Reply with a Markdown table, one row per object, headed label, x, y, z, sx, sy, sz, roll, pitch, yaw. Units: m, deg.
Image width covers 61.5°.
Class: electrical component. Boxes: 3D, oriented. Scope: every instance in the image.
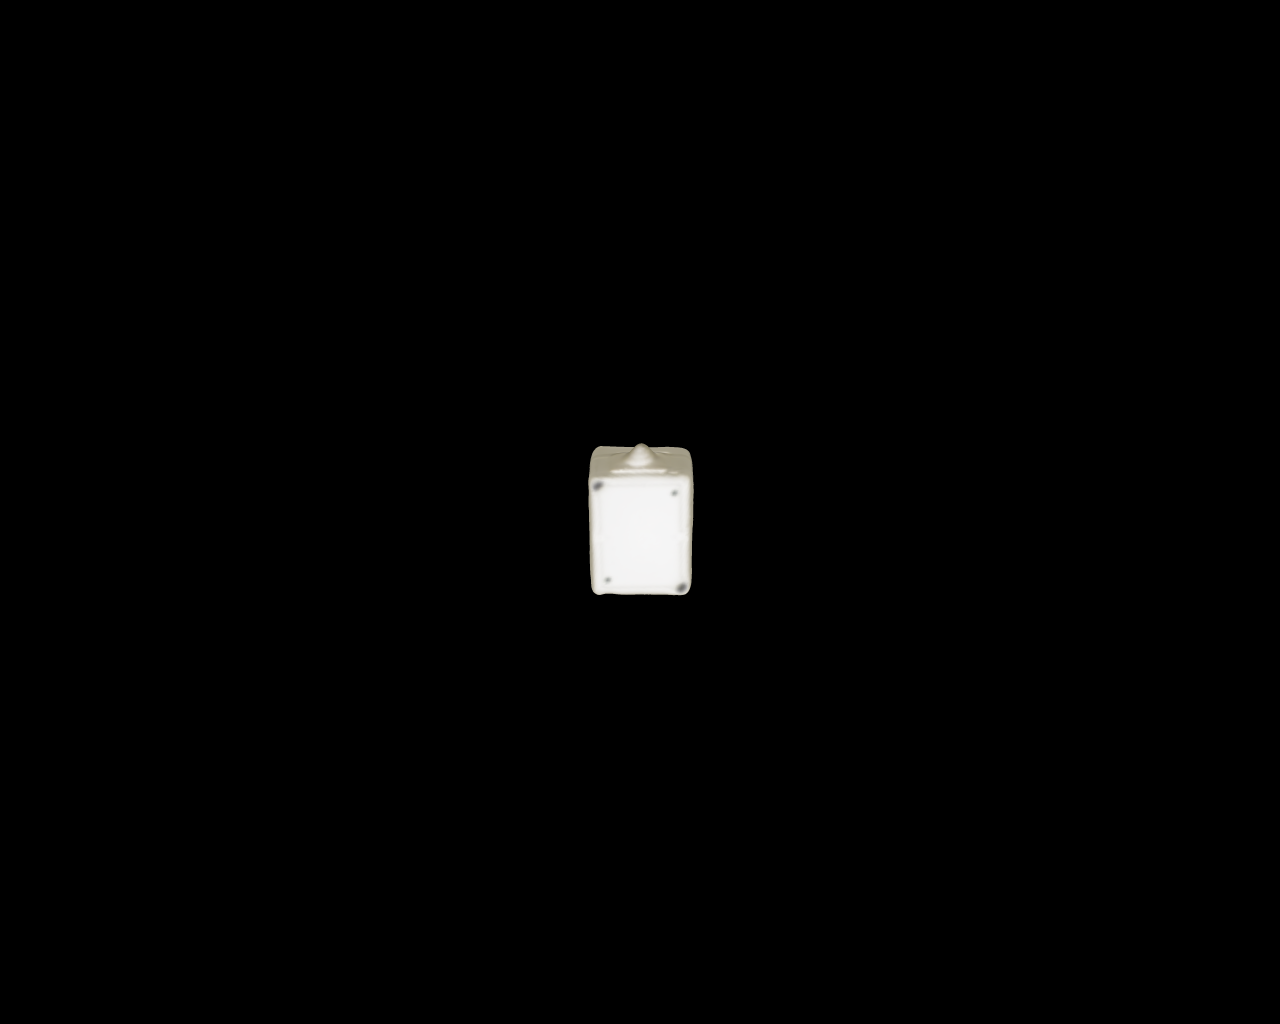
| label | x | y | z | sx | sy | sz | roll | pitch | yaw |
| --- | --- | --- | --- | --- | --- | --- | --- | --- | --- |
| electrical component | 0.001 | -0.003 | 0.650 | 0.062 | 0.096 | 0.061 | 0 | 24 | 0 |
